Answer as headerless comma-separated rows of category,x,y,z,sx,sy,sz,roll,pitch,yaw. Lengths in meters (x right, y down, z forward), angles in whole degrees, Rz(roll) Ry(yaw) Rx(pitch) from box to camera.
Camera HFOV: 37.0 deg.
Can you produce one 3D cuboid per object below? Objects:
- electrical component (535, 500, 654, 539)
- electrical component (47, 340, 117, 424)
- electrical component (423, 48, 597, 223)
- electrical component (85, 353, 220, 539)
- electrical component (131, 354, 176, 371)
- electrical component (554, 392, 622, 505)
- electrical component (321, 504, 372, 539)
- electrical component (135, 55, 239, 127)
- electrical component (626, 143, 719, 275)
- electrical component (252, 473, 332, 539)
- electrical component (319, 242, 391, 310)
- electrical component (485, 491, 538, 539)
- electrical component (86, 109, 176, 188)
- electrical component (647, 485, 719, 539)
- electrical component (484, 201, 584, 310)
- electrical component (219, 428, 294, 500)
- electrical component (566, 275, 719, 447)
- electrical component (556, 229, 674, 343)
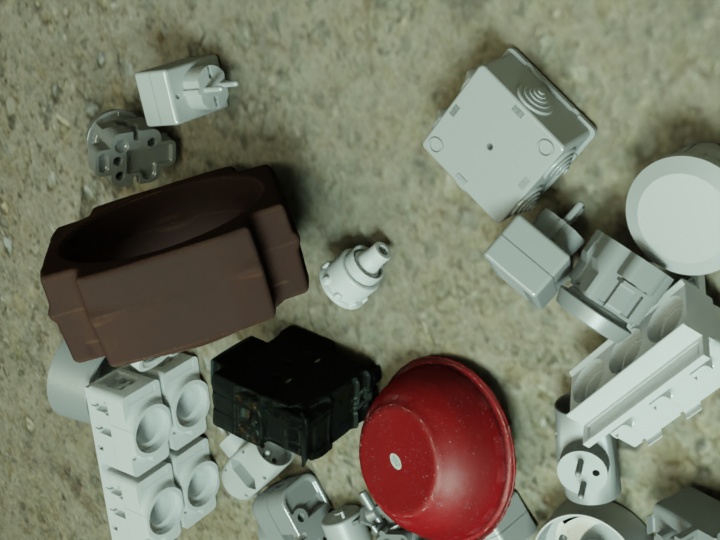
electrical component,0.189,0.232,0.862,0.099,0.064,0.099,6,101,32
electrical component,-0.264,0.110,1.114,0.060,0.108,0.108,18,121,24
electrical component,0.104,-0.094,0.767,0.099,0.048,0.099,48,132,11
electrical component,-0.208,0.186,1.104,0.060,0.105,0.186,13,118,33
electrical component,-0.189,0.048,1.027,0.060,0.108,0.108,40,130,9
electrical component,0.170,0.142,0.808,0.043,0.079,0.077,-4,109,20
electrical component,-0.008,0.262,1.028,0.040,0.040,0.078,-13,103,41
electrical component,-0.138,-0.154,0.915,0.077,0.066,0.047,3,112,37
electrical component,0.219,-0.041,0.701,0.080,0.051,0.080,17,120,31
electrical component,-0.060,0.253,1.056,0.059,0.054,0.095,-25,94,42
electrical component,0.000,0.000,0.897,0.062,0.048,0.048,-40,84,35
electrical component,0.099,0.206,0.915,0.066,0.047,0.076,-34,83,43
electrical component,-0.218,-0.114,0.995,0.057,0.078,0.058,40,134,44
electrical component,0.252,0.227,0.792,0.063,0.079,0.121,24,127,54
electrical component,0.134,-0.018,0.769,0.047,0.083,0.075,42,92,15
electrical component,-0.113,0.178,1.069,0.079,0.043,0.077,50,132,8
electrical component,0.208,0.069,0.749,0.063,0.078,0.121,29,132,-13
electrical component,0.171,0.012,0.734,0.058,0.078,0.057,32,99,-10
